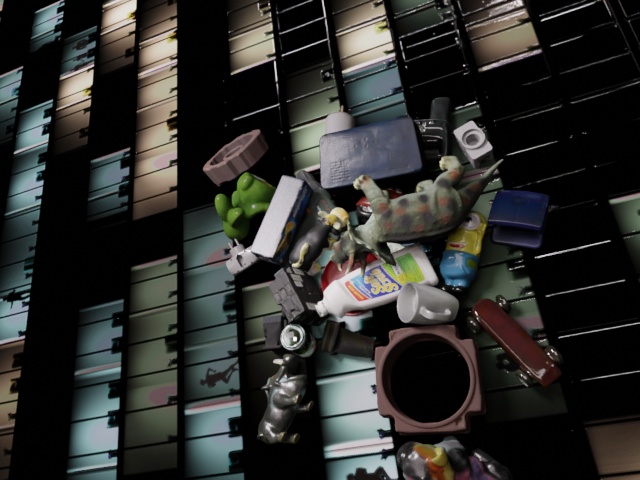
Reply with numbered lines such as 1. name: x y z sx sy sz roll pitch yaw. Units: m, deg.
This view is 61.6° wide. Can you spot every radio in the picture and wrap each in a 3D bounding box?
1. radio: 0.114 -0.184 1.191 0.230 0.073 0.131 -9 81 19

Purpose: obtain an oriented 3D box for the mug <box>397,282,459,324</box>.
1. mug: 0.222 0.130 1.054 0.110 0.107 0.080 -155 73 -69

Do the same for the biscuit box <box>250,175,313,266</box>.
1. biscuit box: -0.086 -0.047 1.227 0.063 0.059 0.202 16 75 24

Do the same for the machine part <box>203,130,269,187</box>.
1. machine part: -0.214 -0.213 1.387 0.179 0.056 0.179 -29 26 16

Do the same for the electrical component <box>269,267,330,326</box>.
1. electrical component: -0.048 0.123 1.192 0.058 0.114 0.134 -40 59 19

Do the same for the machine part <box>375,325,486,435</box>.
1. machine part: 0.212 0.272 1.048 0.202 0.087 0.201 -8 66 17

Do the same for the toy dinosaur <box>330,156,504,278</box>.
1. toy dinosaur: 0.201 -0.051 1.077 0.405 0.131 0.192 -16 63 5

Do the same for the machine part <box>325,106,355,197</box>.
1. machine part: 0.047 -0.223 1.319 0.079 0.079 0.243 -4 67 20

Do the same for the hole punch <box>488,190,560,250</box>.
1. hole punch: 0.409 -0.053 1.102 0.142 0.092 0.116 7 69 28

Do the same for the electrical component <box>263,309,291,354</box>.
1. electrical component: -0.094 0.192 1.209 0.048 0.074 0.119 -10 70 17

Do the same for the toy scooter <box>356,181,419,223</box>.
1. toy scooter: 0.178 -0.084 1.213 0.184 0.075 0.135 19 76 24

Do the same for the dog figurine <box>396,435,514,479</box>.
1. dog figurine: 0.231 0.405 0.911 0.192 0.219 0.108 23 83 29

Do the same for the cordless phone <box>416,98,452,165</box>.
1. cordless phone: 0.241 -0.268 1.271 0.147 0.088 0.184 0 58 22

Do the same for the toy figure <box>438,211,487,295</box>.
1. toy figure: 0.296 0.025 1.119 0.082 0.089 0.180 10 82 16

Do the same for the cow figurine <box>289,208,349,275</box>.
1. cow figurine: -0.003 -0.005 1.168 0.068 0.098 0.167 34 90 17

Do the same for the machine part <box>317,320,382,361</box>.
1. machine part: 0.065 0.219 1.156 0.139 0.039 0.084 14 70 27

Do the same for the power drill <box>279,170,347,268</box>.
1. power drill: -0.048 -0.036 1.288 0.207 0.086 0.232 -39 63 -5

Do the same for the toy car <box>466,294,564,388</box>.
1. toy car: 0.373 0.194 1.033 0.089 0.053 0.202 -36 56 -7

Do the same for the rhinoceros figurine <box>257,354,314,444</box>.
1. rhinoceros figurine: -0.076 0.341 1.148 0.112 0.073 0.190 6 73 35

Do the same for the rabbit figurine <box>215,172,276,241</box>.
1. rabbit figurine: -0.181 -0.070 1.322 0.121 0.159 0.170 33 99 20
